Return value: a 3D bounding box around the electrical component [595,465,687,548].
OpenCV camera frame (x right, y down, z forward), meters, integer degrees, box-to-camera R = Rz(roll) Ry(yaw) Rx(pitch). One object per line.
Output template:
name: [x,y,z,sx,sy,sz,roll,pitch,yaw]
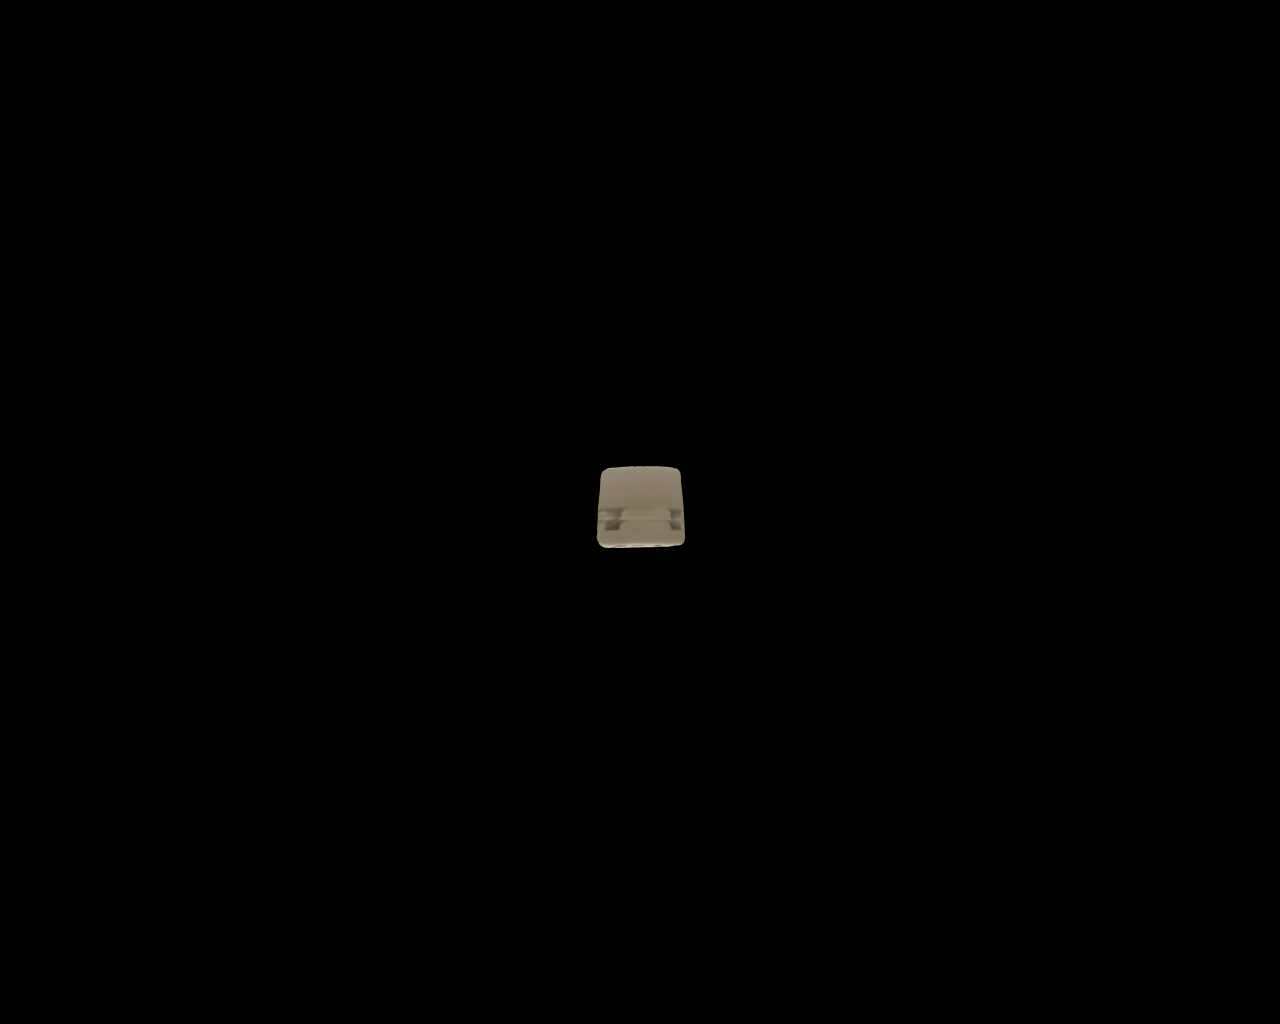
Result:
electrical component: [0.001,-0.003,0.650,0.055,0.047,0.055,0,-4,0]
